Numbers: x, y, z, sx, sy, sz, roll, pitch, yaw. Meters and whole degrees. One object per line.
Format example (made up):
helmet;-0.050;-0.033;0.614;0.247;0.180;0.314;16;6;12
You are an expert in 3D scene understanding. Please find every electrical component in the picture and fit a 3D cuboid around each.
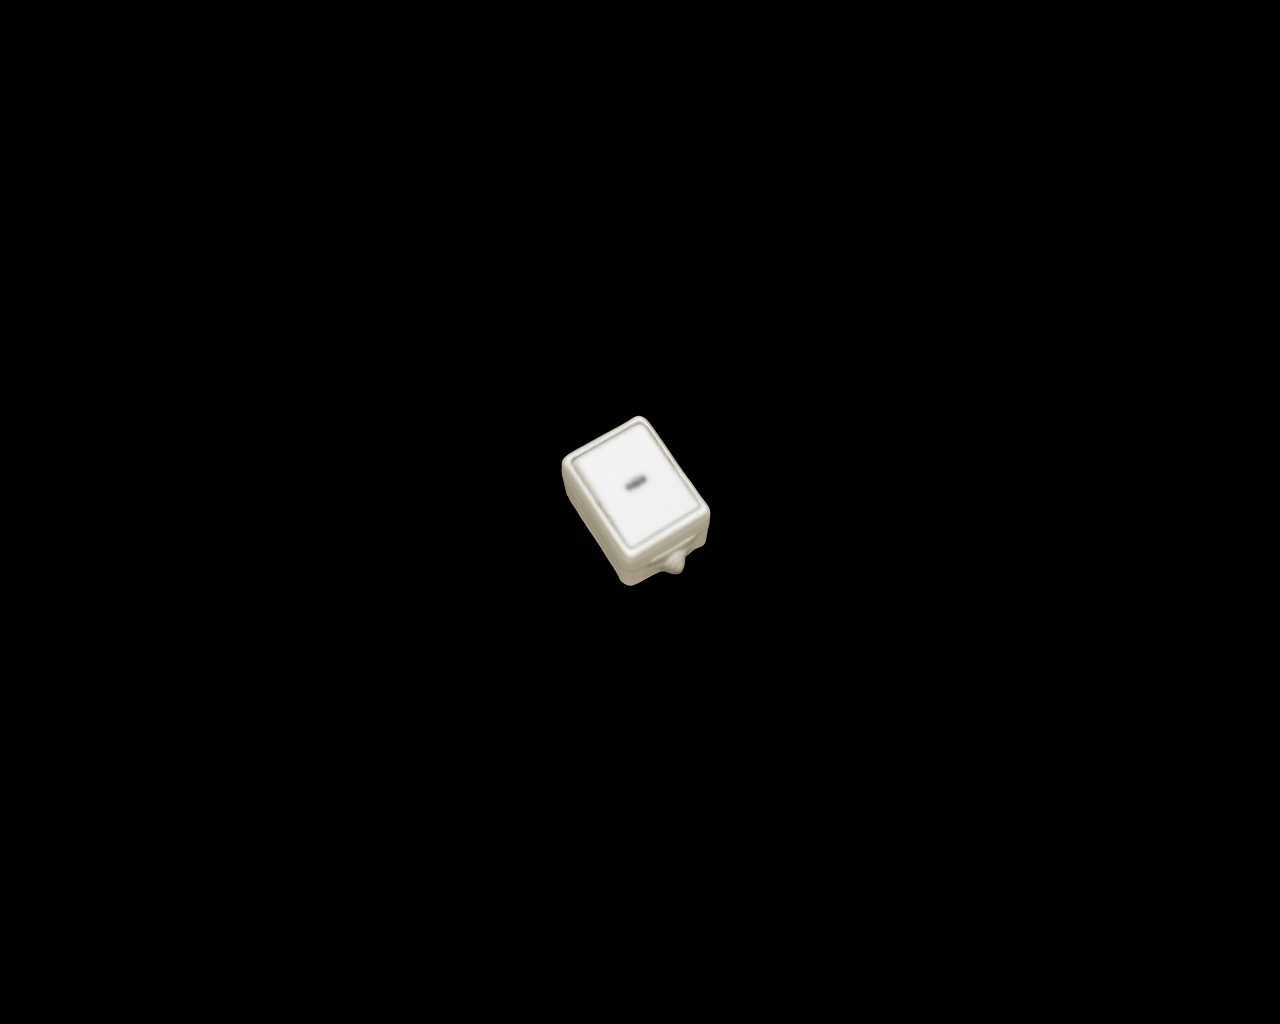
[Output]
electrical component;0.001;-0.003;0.650;0.062;0.096;0.061;-30;-19;-12
